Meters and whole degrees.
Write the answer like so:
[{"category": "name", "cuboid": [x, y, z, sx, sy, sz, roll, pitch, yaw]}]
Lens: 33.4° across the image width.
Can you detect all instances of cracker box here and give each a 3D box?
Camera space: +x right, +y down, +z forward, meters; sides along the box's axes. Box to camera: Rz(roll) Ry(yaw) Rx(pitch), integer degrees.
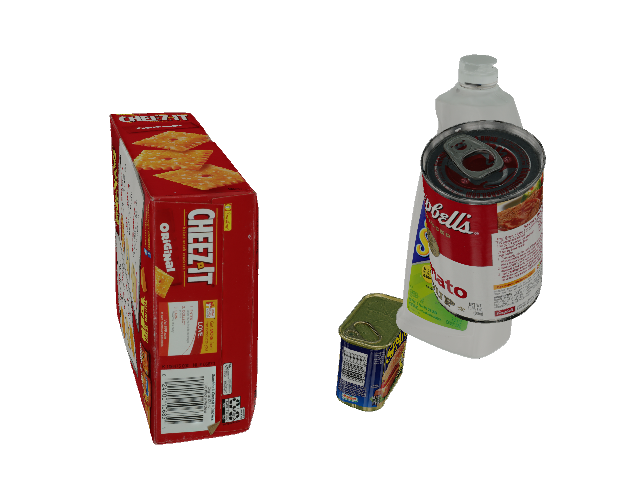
[{"category": "cracker box", "cuboid": [-0.098, 0.014, 0.732, 0.072, 0.164, 0.214, -4, 20, -16]}]

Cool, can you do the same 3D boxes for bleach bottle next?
[{"category": "bleach bottle", "cuboid": [0.117, -0.031, 0.888, 0.103, 0.251, 0.067, 22, 34, 37]}]

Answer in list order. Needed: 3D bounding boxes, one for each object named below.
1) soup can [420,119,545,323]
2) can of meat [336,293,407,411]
[{"category": "soup can", "cuboid": [0.095, -0.009, 0.618, 0.068, 0.102, 0.068, -6, 44, 5]}, {"category": "can of meat", "cuboid": [0.055, 0.117, 1.113, 0.057, 0.084, 0.102, 15, 29, 18]}]
